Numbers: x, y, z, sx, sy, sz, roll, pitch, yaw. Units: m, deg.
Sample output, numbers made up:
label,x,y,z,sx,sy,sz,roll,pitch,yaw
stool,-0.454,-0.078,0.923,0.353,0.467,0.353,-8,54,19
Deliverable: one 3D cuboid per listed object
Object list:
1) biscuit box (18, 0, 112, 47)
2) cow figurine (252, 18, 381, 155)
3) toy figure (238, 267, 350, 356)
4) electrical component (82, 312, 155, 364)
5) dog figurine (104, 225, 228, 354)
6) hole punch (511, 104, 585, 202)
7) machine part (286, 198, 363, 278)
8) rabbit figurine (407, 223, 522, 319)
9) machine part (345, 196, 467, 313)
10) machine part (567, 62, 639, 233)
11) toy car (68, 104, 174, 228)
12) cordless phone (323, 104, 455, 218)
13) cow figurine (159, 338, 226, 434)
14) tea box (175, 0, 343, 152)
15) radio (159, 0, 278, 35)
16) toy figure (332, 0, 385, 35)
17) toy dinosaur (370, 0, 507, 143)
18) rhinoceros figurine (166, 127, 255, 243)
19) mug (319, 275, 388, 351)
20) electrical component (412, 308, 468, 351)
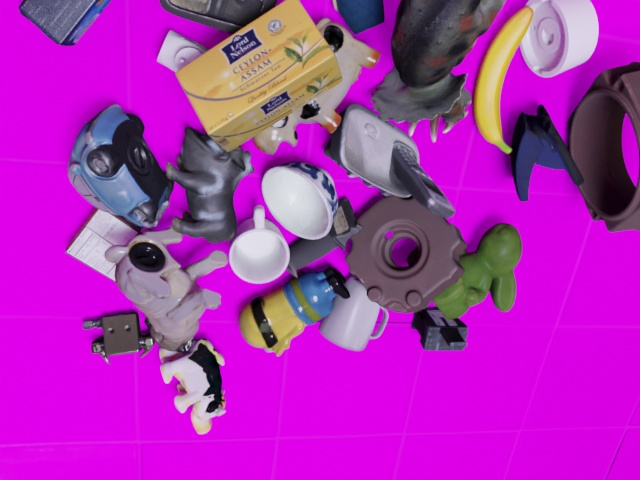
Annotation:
label,x,y,z,sx,sy,sz,roll,pitch,yaw
biscuit box,-0.261,-0.321,0.628,0.062,0.059,0.202,42,100,-17
cow figurine,-0.026,-0.199,0.713,0.127,0.086,0.195,31,102,-20
toy figure,-0.045,0.103,0.845,0.180,0.082,0.089,-35,104,11
electrical component,-0.310,0.152,0.839,0.102,0.045,0.078,-12,86,-8
dog figurine,-0.238,0.085,0.769,0.172,0.121,0.190,31,130,-14
hole punch,0.315,-0.127,0.788,0.092,0.142,0.115,-23,107,28
machine part,-0.002,-0.002,0.815,0.139,0.084,0.039,-37,139,15
rabbit figurine,0.254,0.053,0.854,0.170,0.121,0.159,-37,121,9
machine part,0.124,0.017,0.796,0.179,0.179,0.056,-44,156,10
machine part,0.432,-0.125,0.748,0.087,0.201,0.201,-11,70,-1
toy car,-0.274,-0.090,0.715,0.103,0.109,0.161,-10,129,19
cordless phone,0.093,-0.093,0.717,0.146,0.184,0.088,24,112,-32
cow figurine,-0.193,0.239,0.886,0.098,0.068,0.167,-21,117,-7
tea box,-0.070,-0.193,0.636,0.170,0.068,0.098,-33,75,5
radio,-0.094,-0.362,0.634,0.131,0.073,0.229,17,110,-16
toy figure,0.034,-0.341,0.678,0.064,0.058,0.154,-26,111,-5
toy dinosaur,0.136,-0.240,0.612,0.131,0.404,0.192,25,88,10
rhinoceros figurine,-0.147,-0.089,0.732,0.112,0.073,0.190,5,100,2
mug,0.066,0.117,0.873,0.109,0.081,0.107,17,103,-20
electrical component,0.206,0.156,0.892,0.075,0.119,0.047,0,113,-13
